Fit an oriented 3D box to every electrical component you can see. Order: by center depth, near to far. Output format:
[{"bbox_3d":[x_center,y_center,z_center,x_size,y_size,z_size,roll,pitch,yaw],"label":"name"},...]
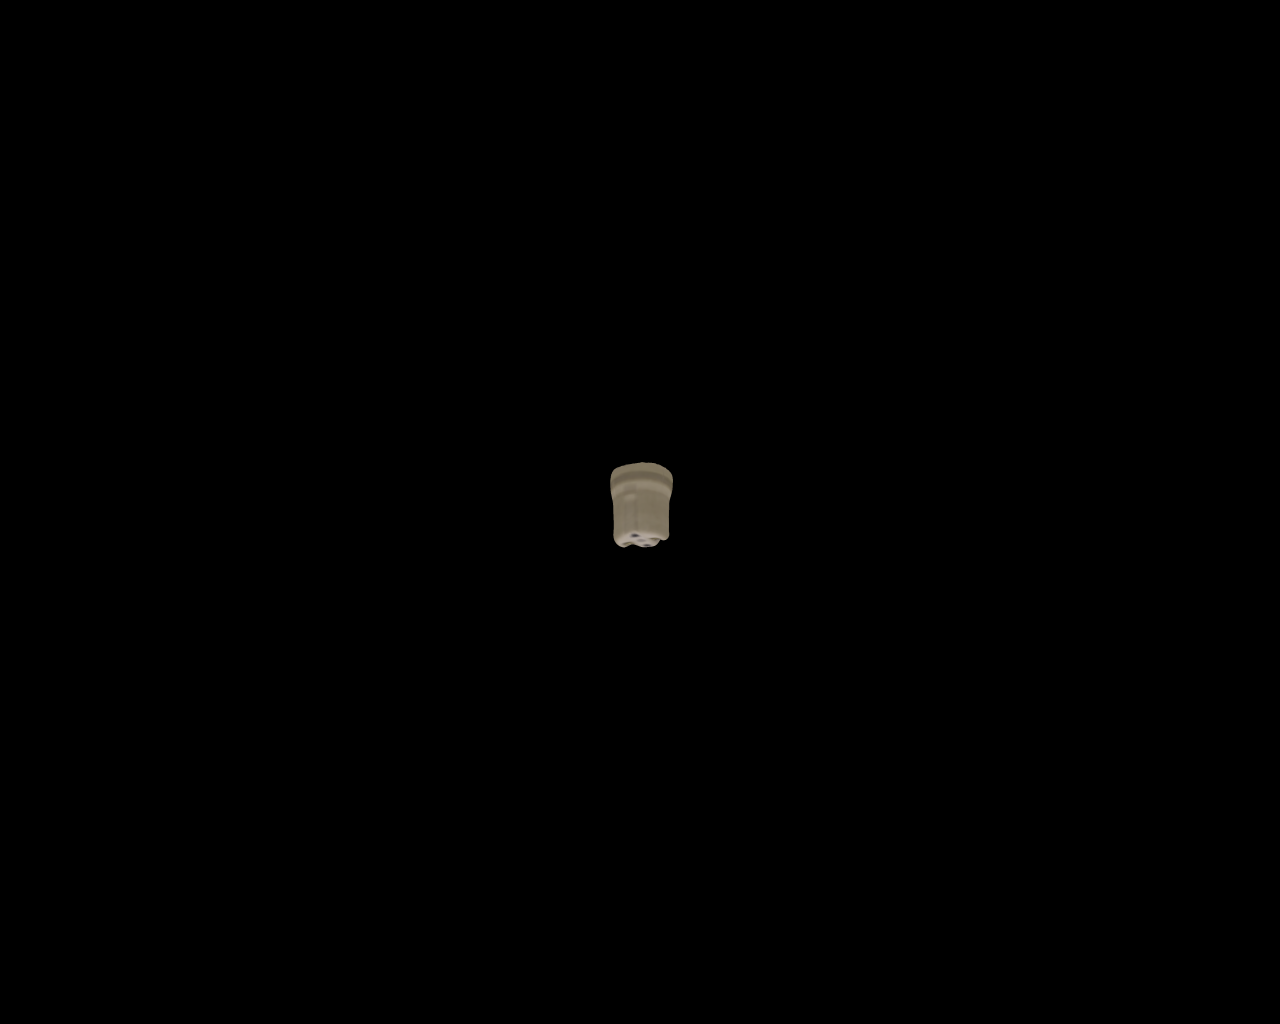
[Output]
[{"bbox_3d":[0.001,-0.003,0.650,0.040,0.046,0.040,0,-26,0],"label":"electrical component"}]
